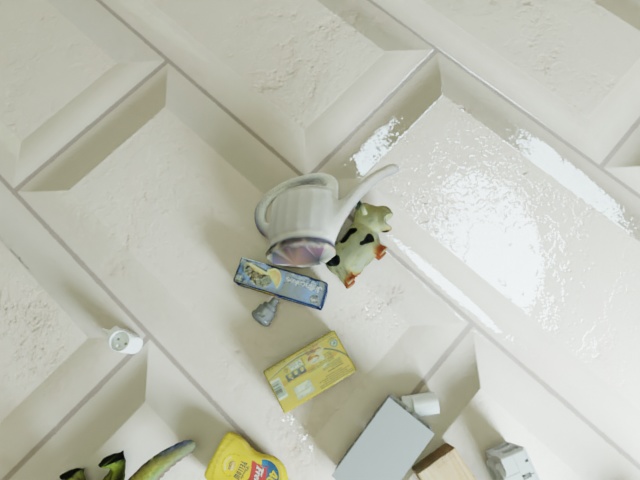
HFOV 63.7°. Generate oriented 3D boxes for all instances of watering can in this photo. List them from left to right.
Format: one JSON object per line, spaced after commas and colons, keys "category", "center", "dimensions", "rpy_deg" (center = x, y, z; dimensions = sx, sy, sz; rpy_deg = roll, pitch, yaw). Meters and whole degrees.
{"category": "watering can", "center": [0.003, -0.056, 1.116], "dimensions": [0.346, 0.102, 0.229], "rpy_deg": [-10, 59, 23]}

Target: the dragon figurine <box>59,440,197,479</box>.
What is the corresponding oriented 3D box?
{"category": "dragon figurine", "center": [-0.406, 0.557, 0.981], "dimensions": [0.410, 0.122, 0.243], "rpy_deg": [-17, 90, -2]}
